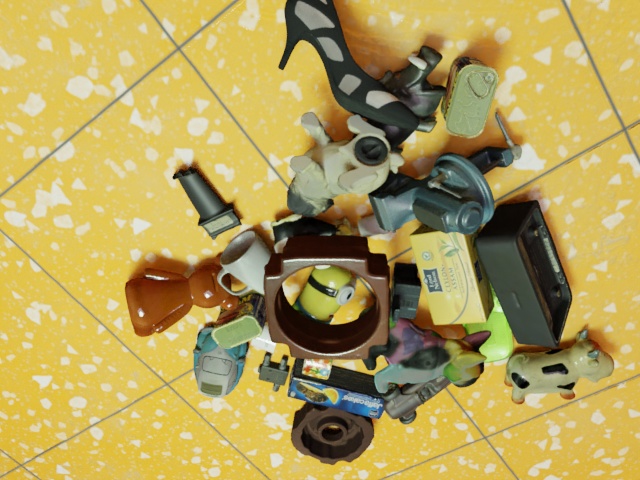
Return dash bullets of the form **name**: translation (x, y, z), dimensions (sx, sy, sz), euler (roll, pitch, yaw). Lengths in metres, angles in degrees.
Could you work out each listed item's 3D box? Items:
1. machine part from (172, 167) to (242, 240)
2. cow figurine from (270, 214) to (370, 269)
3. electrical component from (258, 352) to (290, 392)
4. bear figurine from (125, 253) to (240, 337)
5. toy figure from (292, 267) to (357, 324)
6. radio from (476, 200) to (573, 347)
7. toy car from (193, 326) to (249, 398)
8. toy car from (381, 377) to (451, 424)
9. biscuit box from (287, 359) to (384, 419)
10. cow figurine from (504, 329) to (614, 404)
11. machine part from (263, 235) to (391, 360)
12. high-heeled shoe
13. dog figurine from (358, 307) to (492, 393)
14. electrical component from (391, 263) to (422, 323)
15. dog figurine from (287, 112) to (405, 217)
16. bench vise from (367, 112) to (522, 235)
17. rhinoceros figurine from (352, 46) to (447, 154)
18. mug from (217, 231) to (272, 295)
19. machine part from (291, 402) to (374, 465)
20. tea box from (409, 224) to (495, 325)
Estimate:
- **machine part**: translation (-0.199, -0.066, 0.931), dimensions (0.084, 0.039, 0.138), euler (-24, 117, 25)
- **cow figurine**: translation (0.000, -0.004, 0.928), dimensions (0.167, 0.068, 0.098), euler (-5, 112, 16)
- **electrical component**: translation (-0.098, 0.275, 1.117), dimensions (0.063, 0.021, 0.094), euler (14, 119, -3)
- **bear figurine**: translation (-0.256, 0.099, 0.997), dimensions (0.196, 0.132, 0.120), euler (-15, 83, -20)
- **toy figure**: translation (-0.005, 0.115, 0.991), dimensions (0.089, 0.082, 0.180), euler (32, 118, -15)
- **radio**: translation (0.347, 0.055, 0.897), dimensions (0.073, 0.131, 0.229), euler (-4, 124, 43)
- **toy car**: translation (-0.208, 0.257, 1.071), dimensions (0.109, 0.103, 0.161), euler (14, 117, -3)
- **toy car**: translation (0.215, 0.285, 1.058), dimensions (0.202, 0.053, 0.089), euler (-32, 110, -2)
- **biscuit box**: translation (0.038, 0.303, 1.100), dimensions (0.203, 0.063, 0.059), euler (15, 120, -4)
- **cow figurine**: translation (0.457, 0.241, 1.028), dimensions (0.195, 0.085, 0.127), euler (-8, 124, 9)
- **machine part**: translation (0.014, 0.094, 0.885), dimensions (0.202, 0.087, 0.200), euler (-1, 118, 5)
- **high-heeled shoe**: translation (0.053, -0.264, 0.760), dimensions (0.249, 0.086, 0.145), euler (28, 93, 3)
- **dog figurine**: translation (0.192, 0.189, 0.971), dimensions (0.219, 0.108, 0.191), euler (-18, 108, 29)
- **electrical component**: translation (0.150, 0.099, 0.949), dimensions (0.048, 0.119, 0.074), euler (6, 116, 1)
- **dog figurine**: translation (0.032, -0.093, 0.836), dimensions (0.172, 0.121, 0.190), euler (20, 158, 8)
- **bench vise**: translation (0.203, -0.087, 0.833), dimensions (0.241, 0.224, 0.128), euler (-32, 109, -15)
- **rhinoceros figurine**: translation (0.125, -0.200, 0.819), dimensions (0.112, 0.073, 0.190), euler (37, 120, -1)
- **mug**: translation (-0.122, 0.056, 0.960), dimensions (0.109, 0.081, 0.107), euler (-48, 118, -9)
- **machine part**: translation (0.027, 0.405, 1.160), dimensions (0.179, 0.056, 0.179), euler (1, 118, 2)
- **tea box**: translation (0.226, 0.053, 0.910), dimensions (0.098, 0.068, 0.169), euler (-11, 104, 35)
